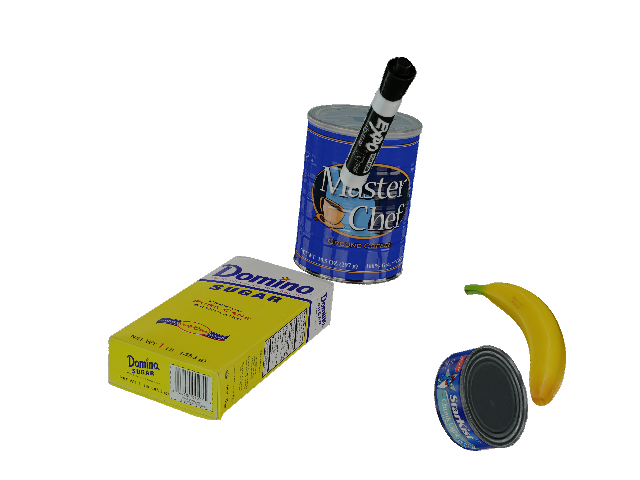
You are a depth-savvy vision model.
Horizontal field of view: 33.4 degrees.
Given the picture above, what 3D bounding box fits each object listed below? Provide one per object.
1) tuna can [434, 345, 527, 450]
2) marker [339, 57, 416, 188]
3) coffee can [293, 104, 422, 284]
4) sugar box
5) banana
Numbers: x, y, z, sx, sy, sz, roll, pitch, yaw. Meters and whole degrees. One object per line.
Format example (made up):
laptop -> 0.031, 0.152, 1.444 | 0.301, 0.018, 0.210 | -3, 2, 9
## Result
tuna can -> 0.135, 0.133, 0.898 | 0.085, 0.086, 0.034 | 0, -14, -44
marker -> 0.036, -0.075, 0.690 | 0.020, 0.020, 0.121 | 0, -32, -16
coffee can -> 0.033, -0.044, 0.969 | 0.103, 0.140, 0.103 | 5, 19, -2
sugar box -> -0.069, 0.066, 0.801 | 0.093, 0.048, 0.176 | 15, 28, 22
banana -> 0.221, 0.100, 1.134 | 0.069, 0.037, 0.198 | -27, 36, 1
